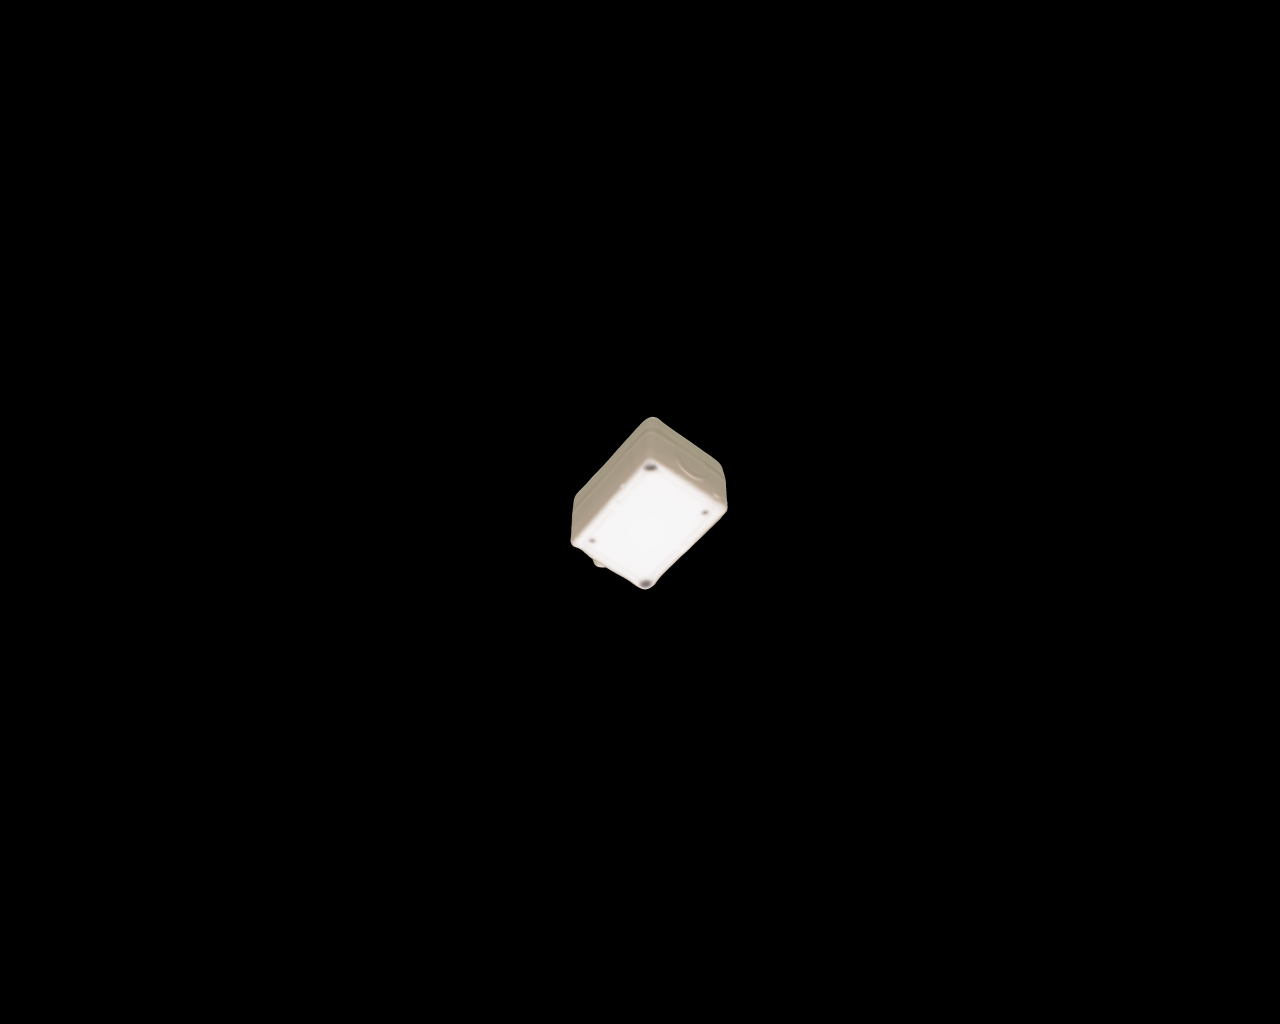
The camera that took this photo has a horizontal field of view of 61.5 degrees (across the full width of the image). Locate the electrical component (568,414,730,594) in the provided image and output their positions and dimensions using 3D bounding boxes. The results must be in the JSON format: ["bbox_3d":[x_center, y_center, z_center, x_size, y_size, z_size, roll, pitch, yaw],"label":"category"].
[{"bbox_3d":[0.001,-0.003,0.650,0.061,0.096,0.061,33,28,-20],"label":"electrical component"}]
